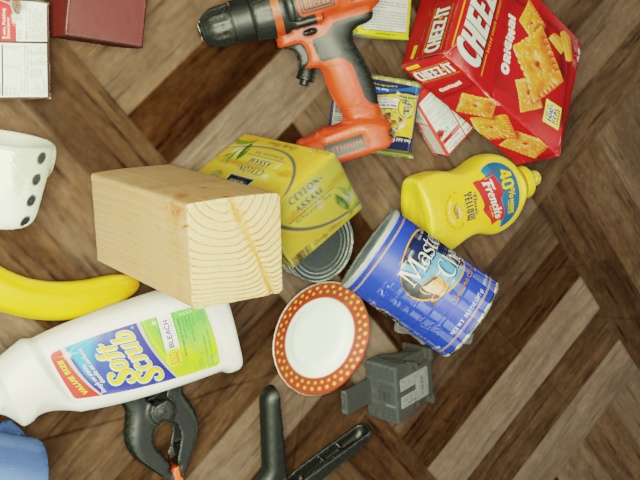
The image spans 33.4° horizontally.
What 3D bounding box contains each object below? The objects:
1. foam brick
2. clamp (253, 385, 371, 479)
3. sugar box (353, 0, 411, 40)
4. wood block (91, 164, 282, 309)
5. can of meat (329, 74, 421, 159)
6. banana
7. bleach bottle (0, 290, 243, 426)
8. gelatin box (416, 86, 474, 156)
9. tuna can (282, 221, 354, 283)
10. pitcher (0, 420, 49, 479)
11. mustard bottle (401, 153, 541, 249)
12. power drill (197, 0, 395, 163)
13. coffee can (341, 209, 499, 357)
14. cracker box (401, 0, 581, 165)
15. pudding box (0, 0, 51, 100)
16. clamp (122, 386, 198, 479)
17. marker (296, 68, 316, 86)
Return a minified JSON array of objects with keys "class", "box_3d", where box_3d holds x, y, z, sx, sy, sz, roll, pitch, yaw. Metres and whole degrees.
[{"class":"foam brick","box_3d":[-0.203,-0.205,0.970,0.078,0.053,0.051,3,99,-34]},{"class":"clamp","box_3d":[-0.032,0.276,1.197,0.164,0.036,0.210,20,91,-36]},{"class":"sugar box","box_3d":[0.058,-0.302,1.119,0.093,0.048,0.176,-7,102,-50]},{"class":"wood block","box_3d":[-0.126,-0.010,0.970,0.090,0.206,0.091,-9,105,-32]},{"class":"can of meat","box_3d":[0.058,-0.135,1.158,0.101,0.058,0.084,4,96,-34]},{"class":"banana","box_3d":[-0.261,0.041,0.993,0.197,0.037,0.069,21,89,-35]},{"class":"bleach bottle","box_3d":[-0.202,0.117,1.004,0.250,0.068,0.102,-20,106,-26]},{"class":"gelatin box","box_3d":[0.141,-0.152,1.226,0.073,0.030,0.089,-47,122,-18]},{"class":"tuna can","box_3d":[-0.008,0.001,1.157,0.085,0.034,0.086,-8,104,-32]},{"class":"pitcher","box_3d":[-0.365,0.215,0.901,0.242,0.149,0.145,23,93,-32]},{"class":"mustard bottle","box_3d":[0.187,-0.050,1.261,0.191,0.058,0.096,-19,105,-30]},{"class":"power drill","box_3d":[-0.013,-0.166,1.064,0.184,0.057,0.187,-16,106,0]},{"class":"coffee can","box_3d":[0.109,0.047,1.168,0.140,0.103,0.102,35,78,-3]},{"class":"cracker box","box_3d":[0.201,-0.209,1.201,0.213,0.072,0.164,34,62,-35]},{"class":"pudding box","box_3d":[-0.293,-0.166,0.928,0.113,0.039,0.090,-5,104,-31]},{"class":"clamp","box_3d":[-0.160,0.162,1.087,0.120,0.039,0.171,-26,111,-21]},{"class":"marker","box_3d":[-0.003,-0.221,1.121,0.020,0.020,0.121,12,94,-35]}]
